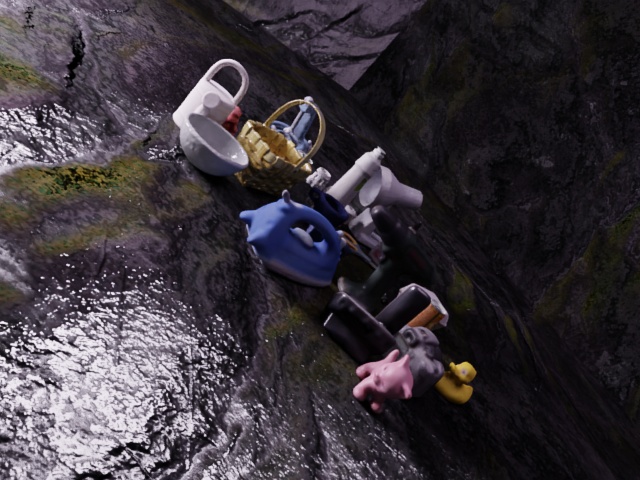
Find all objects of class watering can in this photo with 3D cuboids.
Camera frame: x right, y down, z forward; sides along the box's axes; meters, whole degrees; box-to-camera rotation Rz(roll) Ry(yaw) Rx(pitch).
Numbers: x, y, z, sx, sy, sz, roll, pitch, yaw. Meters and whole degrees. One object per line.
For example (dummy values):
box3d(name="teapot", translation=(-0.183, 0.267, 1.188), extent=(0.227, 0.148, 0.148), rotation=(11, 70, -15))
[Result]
box3d(name="watering can", translation=(-0.239, -0.322, 1.309), extent=(0.101, 0.194, 0.172), rotation=(30, 24, -35))

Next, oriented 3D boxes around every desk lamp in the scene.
box3d(name="desk lamp", translation=(0.176, -0.088, 1.632), extent=(0.204, 0.213, 0.117), rotation=(32, 23, -31))

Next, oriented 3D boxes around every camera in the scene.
box3d(name="camera", translation=(0.213, 0.244, 1.193), extent=(0.137, 0.100, 0.143), rotation=(23, 28, -46))

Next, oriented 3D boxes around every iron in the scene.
box3d(name="iron", translation=(-0.029, 0.000, 1.149), extent=(0.259, 0.141, 0.118), rotation=(29, 24, -37))

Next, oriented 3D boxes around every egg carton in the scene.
box3d(name="egg carton", translation=(0.267, 0.176, 1.488), extent=(0.151, 0.069, 0.107), rotation=(25, 27, -43))

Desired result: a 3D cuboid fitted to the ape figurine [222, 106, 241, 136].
box3d(name="ape figurine", translation=(-0.232, -0.295, 1.425), extent=(0.078, 0.092, 0.076), rotation=(30, 24, -36))

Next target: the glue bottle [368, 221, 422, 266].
box3d(name="glue bottle", translation=(0.214, 0.009, 1.569), extent=(0.078, 0.173, 0.037), rotation=(50, 20, 18))

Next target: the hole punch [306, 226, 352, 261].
box3d(name="hole punch", translation=(0.012, 0.005, 1.297), extent=(0.109, 0.091, 0.101), rotation=(41, 19, -10))

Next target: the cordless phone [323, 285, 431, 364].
box3d(name="cordless phone", translation=(0.108, 0.129, 1.090), extent=(0.148, 0.185, 0.094), rotation=(42, 19, -7))

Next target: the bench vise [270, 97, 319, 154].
box3d(name="bench vise", translation=(-0.073, -0.293, 1.544), extent=(0.121, 0.219, 0.208), rotation=(45, 19, 3))

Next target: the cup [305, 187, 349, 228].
box3d(name="cup", translation=(-0.001, -0.063, 1.406), extent=(0.118, 0.095, 0.092), rotation=(45, 19, 1))

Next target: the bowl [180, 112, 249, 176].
box3d(name="bowl", translation=(-0.238, -0.191, 1.225), extent=(0.168, 0.074, 0.167), rotation=(38, 20, -16))

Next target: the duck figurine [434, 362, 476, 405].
box3d(name="duck figurine", translation=(0.309, 0.311, 1.271), extent=(0.105, 0.086, 0.077), rotation=(36, 21, -23))

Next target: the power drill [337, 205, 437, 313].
box3d(name="power drill", translation=(0.140, 0.055, 1.272), extent=(0.230, 0.208, 0.075), rotation=(35, 21, -24))

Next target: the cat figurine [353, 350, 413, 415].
box3d(name="cat figurine", translation=(0.121, 0.238, 0.995), extent=(0.067, 0.117, 0.128), rotation=(41, 19, -9))
